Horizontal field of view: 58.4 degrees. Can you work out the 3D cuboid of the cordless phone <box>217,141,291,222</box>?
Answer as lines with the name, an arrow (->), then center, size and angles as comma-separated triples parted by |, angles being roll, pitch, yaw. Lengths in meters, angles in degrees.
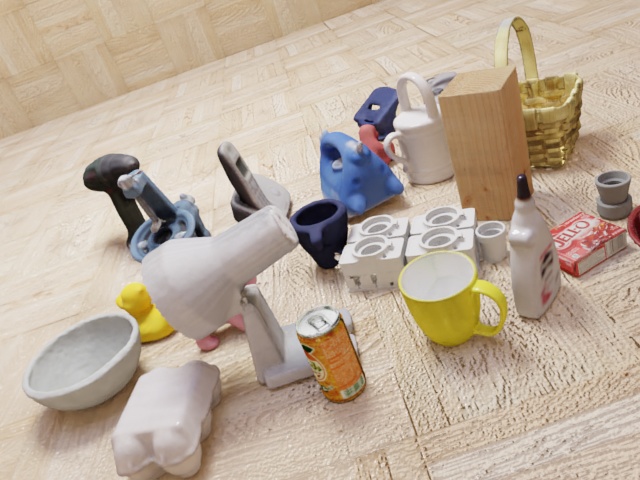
cordless phone -> -0.128, -0.113, 1.065 | 0.094, 0.185, 0.147 | -14, 30, 11

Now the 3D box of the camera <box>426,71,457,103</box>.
camera -> 0.292, -0.304, 1.212 | 0.136, 0.101, 0.143 | -17, 29, 6

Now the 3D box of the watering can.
watering can -> 0.188, -0.210, 1.023 | 0.100, 0.194, 0.173 | 12, 42, 44

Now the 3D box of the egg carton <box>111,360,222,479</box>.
egg carton -> -0.175, 0.208, 0.671 | 0.107, 0.069, 0.150 | -14, 30, 12

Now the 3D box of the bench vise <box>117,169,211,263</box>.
bench vise -> -0.280, -0.038, 0.998 | 0.121, 0.220, 0.207 | -21, 29, -2

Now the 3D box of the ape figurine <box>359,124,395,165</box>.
ape figurine -> 0.104, -0.188, 1.143 | 0.077, 0.092, 0.076 | 10, 41, 42

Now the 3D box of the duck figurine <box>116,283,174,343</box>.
duck figurine -> -0.272, 0.105, 0.889 | 0.104, 0.086, 0.077 | -3, 34, 29

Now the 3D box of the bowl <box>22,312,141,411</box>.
bowl -> -0.318, 0.181, 0.802 | 0.167, 0.075, 0.167 | -15, 29, 9

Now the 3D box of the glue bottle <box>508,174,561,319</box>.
glue bottle -> 0.239, 0.002, 0.652 | 0.037, 0.173, 0.078 | 7, 39, 39

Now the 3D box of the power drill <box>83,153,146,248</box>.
power drill -> -0.385, -0.081, 1.150 | 0.228, 0.209, 0.076 | 11, 42, 43

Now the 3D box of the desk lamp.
desk lamp -> -0.081, 0.070, 0.697 | 0.203, 0.214, 0.118 | -19, 29, 3

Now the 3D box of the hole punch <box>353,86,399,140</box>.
hole punch -> 0.134, -0.286, 1.293 | 0.101, 0.091, 0.108 | -32, 31, -20

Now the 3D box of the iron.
iron -> 0.043, -0.141, 1.051 | 0.119, 0.142, 0.257 | -27, 30, -12

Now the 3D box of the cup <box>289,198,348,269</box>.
cup -> 0.008, 0.003, 0.877 | 0.091, 0.095, 0.117 | -15, 29, 10

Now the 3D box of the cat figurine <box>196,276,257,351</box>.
cat figurine -> -0.138, 0.078, 0.818 | 0.128, 0.118, 0.067 | -24, 29, -7
